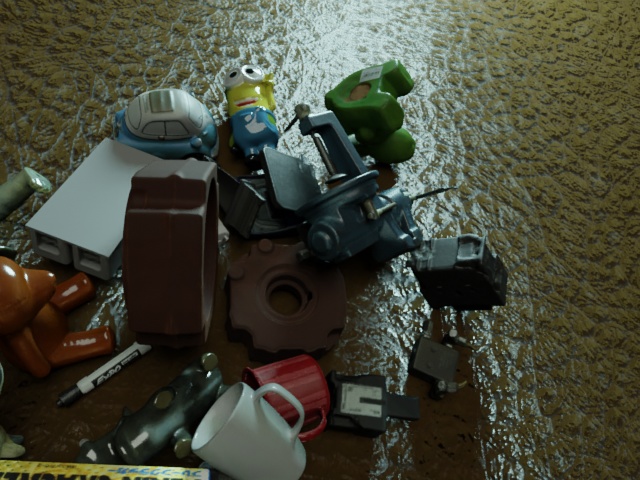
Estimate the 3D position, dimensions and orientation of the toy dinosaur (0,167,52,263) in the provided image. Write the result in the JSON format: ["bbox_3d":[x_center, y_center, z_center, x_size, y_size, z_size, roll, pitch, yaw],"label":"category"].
[{"bbox_3d":[-0.487,-0.071,0.672,0.405,0.131,0.192,39,87,25],"label":"toy dinosaur"}]

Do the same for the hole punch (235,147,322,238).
[{"bbox_3d":[-0.059,-0.063,0.806,0.115,0.092,0.142,11,50,-44],"label":"hole punch"}]

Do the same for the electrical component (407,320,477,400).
[{"bbox_3d":[0.167,0.166,0.743,0.078,0.045,0.102,29,58,2],"label":"electrical component"}]

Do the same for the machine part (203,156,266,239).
[{"bbox_3d":[-0.131,-0.067,0.776,0.039,0.084,0.139,-9,43,-42],"label":"machine part"}]

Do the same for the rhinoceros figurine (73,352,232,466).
[{"bbox_3d":[-0.181,0.199,0.601,0.190,0.112,0.073,-37,104,-42],"label":"rhinoceros figurine"}]

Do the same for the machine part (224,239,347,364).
[{"bbox_3d":[-0.046,0.082,0.732,0.179,0.056,0.179,6,60,-11],"label":"machine part"}]

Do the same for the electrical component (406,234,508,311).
[{"bbox_3d":[0.201,0.053,0.765,0.134,0.115,0.058,48,50,-37],"label":"electrical component"}]

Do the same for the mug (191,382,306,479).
[{"bbox_3d":[-0.059,0.204,0.560,0.109,0.081,0.107,-45,104,4],"label":"mug"}]

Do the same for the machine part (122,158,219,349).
[{"bbox_3d":[-0.171,0.010,0.639,0.087,0.201,0.201,4,16,-6],"label":"machine part"}]

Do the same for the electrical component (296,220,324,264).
[{"bbox_3d":[-0.002,-0.002,0.744,0.094,0.021,0.063,-20,74,-38],"label":"electrical component"}]

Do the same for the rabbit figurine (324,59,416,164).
[{"bbox_3d":[0.088,-0.177,0.874,0.159,0.170,0.121,-11,52,27],"label":"rabbit figurine"}]

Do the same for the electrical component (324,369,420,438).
[{"bbox_3d":[0.064,0.211,0.689,0.119,0.047,0.075,7,59,-11],"label":"electrical component"}]

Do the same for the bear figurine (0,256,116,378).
[{"bbox_3d":[-0.312,0.070,0.590,0.132,0.195,0.120,-21,65,-26],"label":"bear figurine"}]

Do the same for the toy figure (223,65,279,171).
[{"bbox_3d":[-0.112,-0.195,0.863,0.082,0.089,0.180,-6,71,-24],"label":"toy figure"}]

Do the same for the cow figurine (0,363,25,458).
[{"bbox_3d":[-0.354,0.186,0.526,0.086,0.194,0.127,19,23,3],"label":"cow figurine"}]

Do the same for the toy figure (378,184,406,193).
[{"bbox_3d":[0.074,-0.036,0.827,0.154,0.064,0.058,-37,62,-28],"label":"toy figure"}]

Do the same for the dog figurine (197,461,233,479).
[{"bbox_3d":[-0.034,0.307,0.590,0.172,0.121,0.191,12,32,-46],"label":"dog figurine"}]

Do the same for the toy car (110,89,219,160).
[{"bbox_3d":[-0.232,-0.179,0.809,0.162,0.103,0.109,-3,61,-18],"label":"toy car"}]

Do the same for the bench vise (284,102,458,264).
[{"bbox_3d":[0.043,-0.079,0.723,0.223,0.129,0.240,-27,89,-36],"label":"bench vise"}]
